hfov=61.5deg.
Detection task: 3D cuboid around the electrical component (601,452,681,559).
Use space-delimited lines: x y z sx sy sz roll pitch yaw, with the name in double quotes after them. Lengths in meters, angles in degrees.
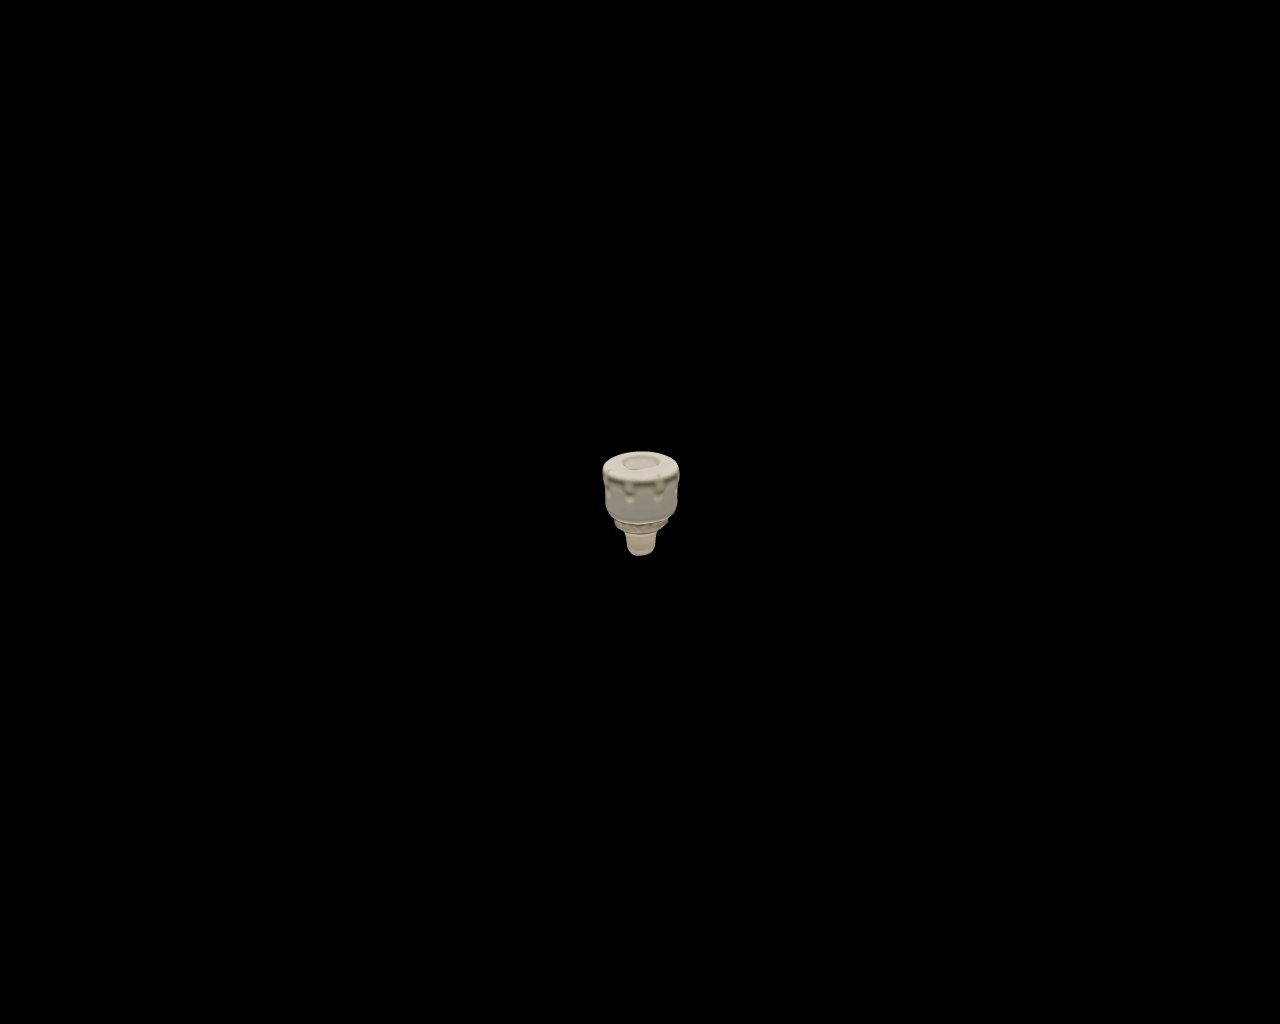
0.001 -0.003 0.650 0.048 0.062 0.048 0 22 0 "electrical component"
